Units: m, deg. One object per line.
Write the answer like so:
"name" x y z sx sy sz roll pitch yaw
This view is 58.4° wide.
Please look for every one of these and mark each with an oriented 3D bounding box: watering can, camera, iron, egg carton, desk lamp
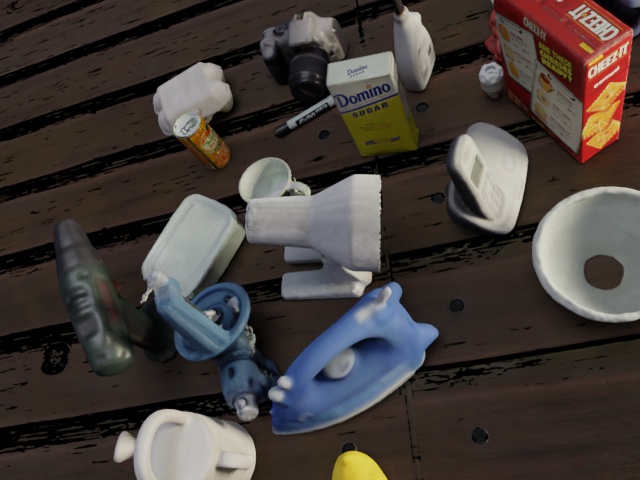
"watering can" -0.173 0.269 0.713 0.172 0.195 0.101 -23 60 11
"camera" -0.035 -0.309 0.977 0.143 0.101 0.137 -6 65 20
"iron" 0.016 0.155 0.719 0.258 0.142 0.118 -40 58 1
"egg carton" -0.234 -0.256 1.053 0.150 0.070 0.107 -29 59 8
"desk lamp" 0.007 0.003 0.750 0.202 0.214 0.118 -6 65 20

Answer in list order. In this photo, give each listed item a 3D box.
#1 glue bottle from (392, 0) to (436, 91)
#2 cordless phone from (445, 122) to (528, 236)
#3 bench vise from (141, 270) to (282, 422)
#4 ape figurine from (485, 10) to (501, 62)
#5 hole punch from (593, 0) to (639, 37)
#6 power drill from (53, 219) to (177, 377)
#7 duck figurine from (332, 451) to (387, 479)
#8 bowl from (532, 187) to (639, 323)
"glue bottle" 0.135 -0.305 0.863 0.037 0.174 0.078 14 73 27
"cordless phone" 0.207 -0.100 0.732 0.094 0.185 0.148 6 69 25
"bench vise" -0.130 0.123 0.747 0.121 0.220 0.206 -47 58 -3
"ape figurine" 0.277 -0.315 0.857 0.076 0.092 0.078 9 71 26
"hole punch" 0.435 -0.358 0.813 0.101 0.091 0.108 -37 58 3
"power drill" -0.292 0.097 0.833 0.075 0.209 0.229 -31 59 7
"duck figurine" 0.039 0.302 0.674 0.077 0.086 0.104 -21 60 12
"bowl" 0.342 0.025 0.684 0.167 0.075 0.167 -9 64 19
